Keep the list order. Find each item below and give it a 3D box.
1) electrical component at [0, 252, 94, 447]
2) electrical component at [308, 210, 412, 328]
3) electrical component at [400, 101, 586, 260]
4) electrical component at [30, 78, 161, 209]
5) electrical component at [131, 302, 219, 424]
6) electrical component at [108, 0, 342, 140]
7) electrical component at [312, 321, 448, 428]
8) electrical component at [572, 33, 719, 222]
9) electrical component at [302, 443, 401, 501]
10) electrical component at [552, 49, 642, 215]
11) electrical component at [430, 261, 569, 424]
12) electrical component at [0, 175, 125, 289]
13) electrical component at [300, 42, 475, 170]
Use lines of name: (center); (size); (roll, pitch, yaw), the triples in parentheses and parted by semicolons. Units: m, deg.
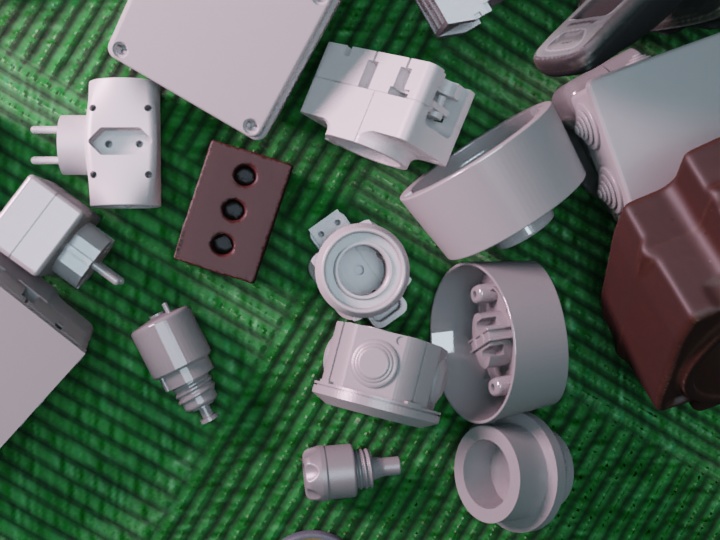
electrical component: (-0.242, 0.067, 0.636); (0.089, 0.061, 0.150); (41, 95, -14)
electrical component: (0.000, 0.000, 0.671); (0.058, 0.057, 0.078); (-36, 93, -3)
electrical component: (0.086, -0.048, 0.655); (0.108, 0.108, 0.060); (-34, 99, -4)
electrical component: (-0.163, -0.077, 0.664); (0.079, 0.043, 0.077); (-1, 90, -4)
electrical component: (-0.111, 0.059, 0.670); (0.040, 0.040, 0.078); (-27, 92, -4)
electrical component: (-0.078, -0.153, 0.646); (0.109, 0.056, 0.108); (30, 115, -4)
electrical component: (0.014, 0.065, 0.662); (0.080, 0.080, 0.051); (15, 84, -5)
electrical component: (0.181, -0.081, 0.633); (0.100, 0.048, 0.099); (-20, 92, -4)
electrical component: (-0.005, 0.127, 0.682); (0.061, 0.035, 0.035); (-5, 91, -7)
electrical component: (0.166, -0.083, 0.685); (0.059, 0.054, 0.095); (-29, 92, -4)
electrical component: (0.086, 0.042, 0.660); (0.064, 0.099, 0.099); (-7, 91, -11)
electrical component: (-0.176, -0.015, 0.652); (0.077, 0.066, 0.047); (37, 87, -4)
electrical component: (0.014, -0.097, 0.653); (0.089, 0.050, 0.055); (21, 88, 40)
